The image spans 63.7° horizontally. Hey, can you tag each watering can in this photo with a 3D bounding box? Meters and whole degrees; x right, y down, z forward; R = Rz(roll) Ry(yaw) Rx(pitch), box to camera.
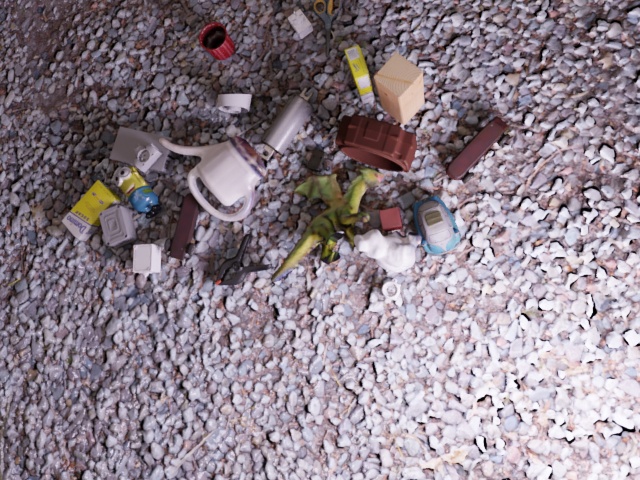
[{"bbox_3d":[-0.301,-0.221,1.501,0.224,0.104,0.349,-39,83,2],"label":"watering can"}]

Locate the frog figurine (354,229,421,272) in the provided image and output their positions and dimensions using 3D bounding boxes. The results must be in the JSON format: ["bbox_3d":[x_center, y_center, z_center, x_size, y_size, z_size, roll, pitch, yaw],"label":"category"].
[{"bbox_3d":[0.166,0.030,1.331,0.139,0.160,0.120,32,123,47],"label":"frog figurine"}]

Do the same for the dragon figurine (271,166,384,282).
[{"bbox_3d":[0.004,-0.072,1.437,0.409,0.120,0.247,-28,59,4],"label":"dragon figurine"}]
